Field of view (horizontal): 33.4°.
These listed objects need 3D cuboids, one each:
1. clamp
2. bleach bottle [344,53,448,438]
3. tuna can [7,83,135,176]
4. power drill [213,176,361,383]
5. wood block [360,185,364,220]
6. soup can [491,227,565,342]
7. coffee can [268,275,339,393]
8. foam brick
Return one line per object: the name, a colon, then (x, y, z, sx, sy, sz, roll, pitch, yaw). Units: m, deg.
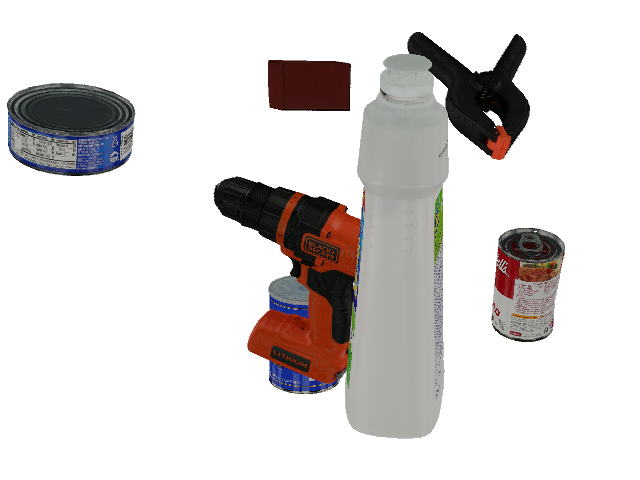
clamp: (0.144, -0.147, 1.020, 0.120, 0.039, 0.171, 2, 44, 1)
bleach bottle: (0.051, 0.001, 0.681, 0.068, 0.251, 0.102, 3, 31, 6)
tuna can: (-0.172, -0.077, 0.737, 0.086, 0.034, 0.086, 7, 28, -4)
power drill: (-0.023, 0.038, 1.011, 0.184, 0.188, 0.057, 22, 42, 14)
wood block: (0.105, -0.014, 1.618, 0.091, 0.090, 0.206, 4, 25, 2)
soup can: (0.217, 0.047, 1.122, 0.068, 0.102, 0.068, 0, 30, 0)
coffee can: (-0.022, 0.130, 1.501, 0.103, 0.140, 0.103, 1, 19, 0)
foam brick: (-0.012, -0.165, 1.134, 0.078, 0.051, 0.053, -2, 12, -19)
